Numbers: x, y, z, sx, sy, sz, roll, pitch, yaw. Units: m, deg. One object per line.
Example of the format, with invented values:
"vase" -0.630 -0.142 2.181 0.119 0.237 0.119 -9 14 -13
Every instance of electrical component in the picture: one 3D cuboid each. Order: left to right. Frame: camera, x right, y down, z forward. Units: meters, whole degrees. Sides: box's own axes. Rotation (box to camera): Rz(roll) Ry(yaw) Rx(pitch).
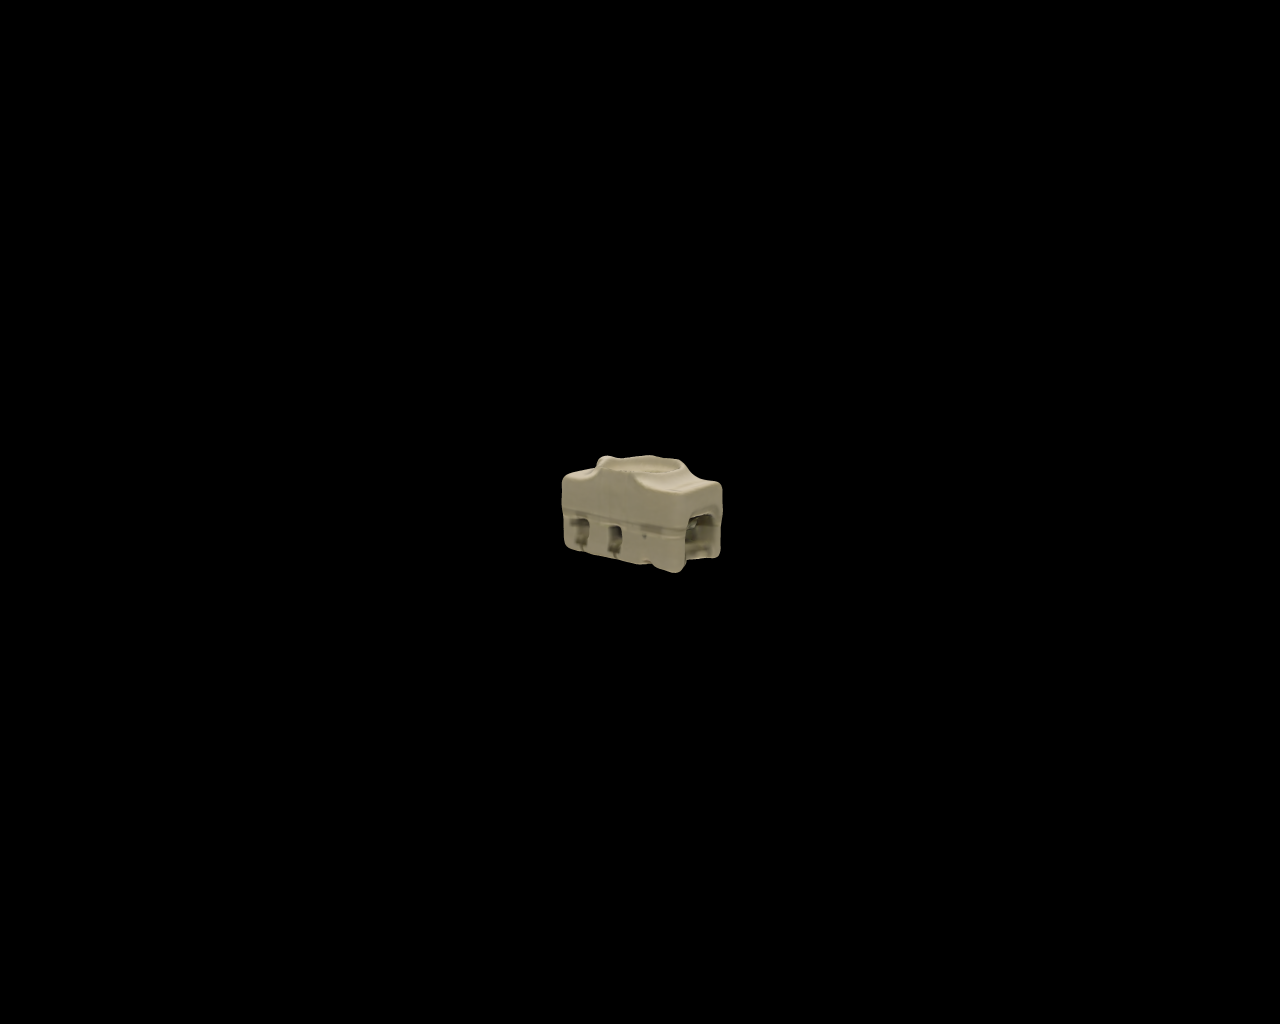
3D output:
"electrical component" 0.001 -0.003 0.650 0.089 0.055 0.050 11 18 37
